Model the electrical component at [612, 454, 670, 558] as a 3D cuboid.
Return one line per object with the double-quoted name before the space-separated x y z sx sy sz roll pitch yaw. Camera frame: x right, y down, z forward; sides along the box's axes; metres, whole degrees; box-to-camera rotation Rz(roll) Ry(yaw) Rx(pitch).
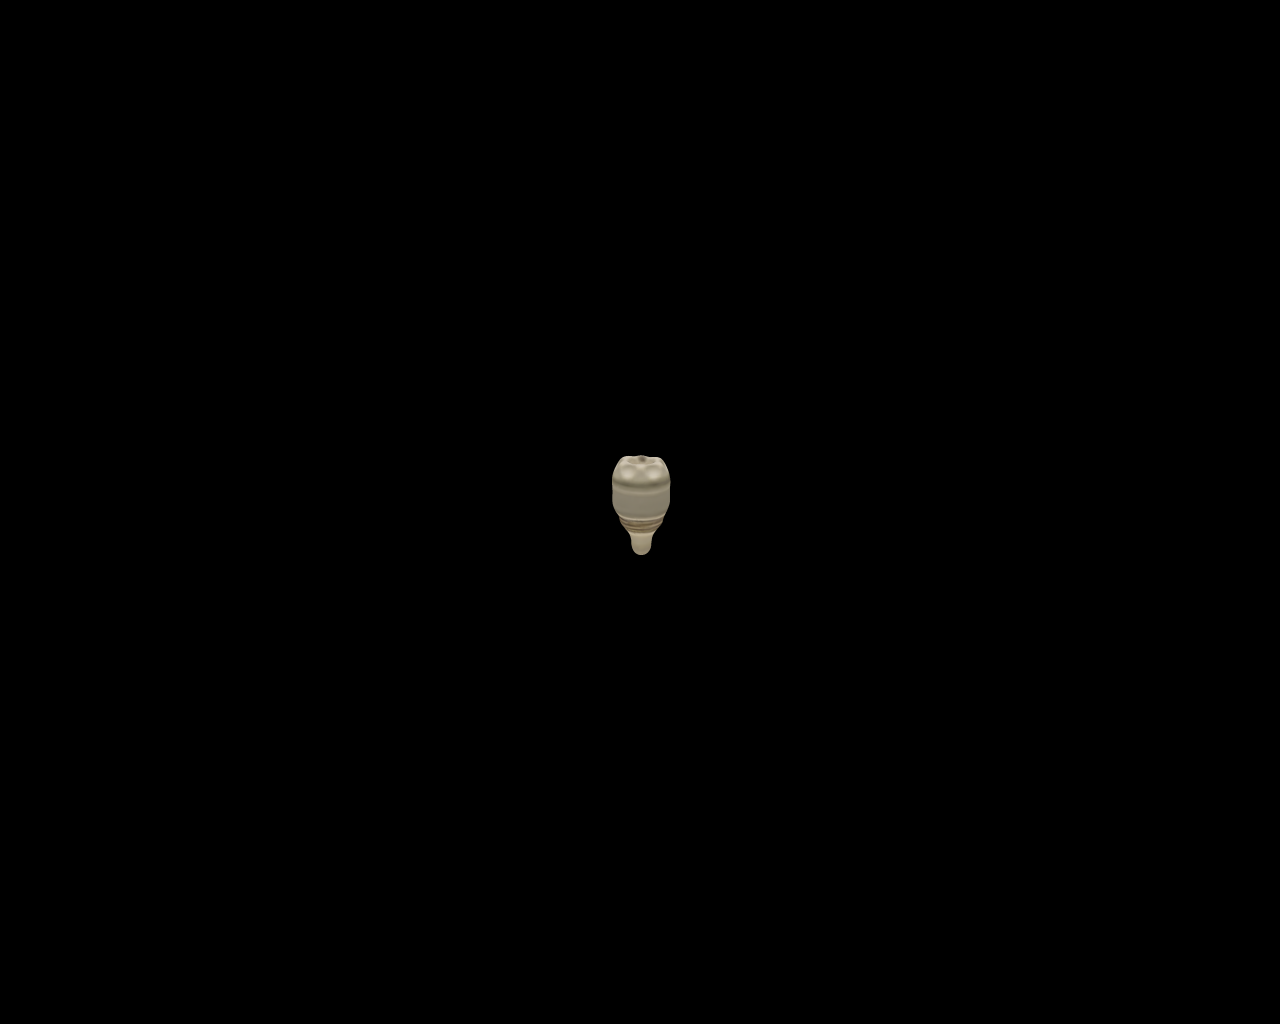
"electrical component" 0.001 -0.003 0.650 0.035 0.061 0.035 0 19 0
